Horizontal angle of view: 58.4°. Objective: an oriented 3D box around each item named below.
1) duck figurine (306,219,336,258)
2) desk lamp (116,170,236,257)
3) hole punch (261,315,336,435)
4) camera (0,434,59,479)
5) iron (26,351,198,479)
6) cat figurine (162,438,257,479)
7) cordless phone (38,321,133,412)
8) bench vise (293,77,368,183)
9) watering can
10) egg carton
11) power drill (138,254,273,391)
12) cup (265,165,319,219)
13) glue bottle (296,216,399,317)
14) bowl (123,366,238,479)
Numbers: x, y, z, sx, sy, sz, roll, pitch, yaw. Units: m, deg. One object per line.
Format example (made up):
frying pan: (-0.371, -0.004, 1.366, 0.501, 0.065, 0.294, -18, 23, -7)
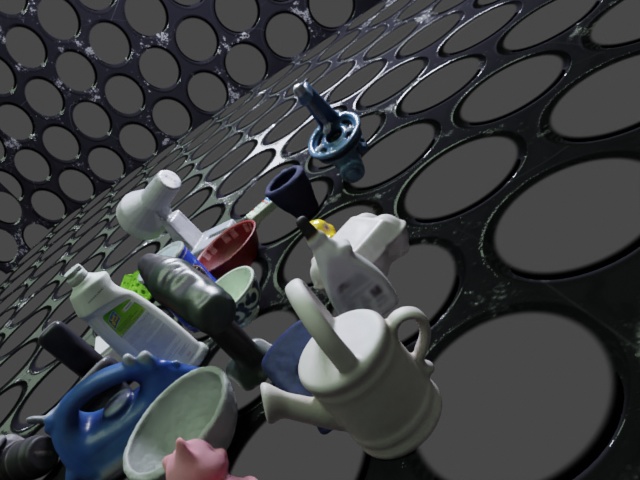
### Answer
duck figurine: (0.008, 0.003, 0.910, 0.077, 0.086, 0.104, -41, 24, -7)
desk lamp: (-0.344, -0.054, 1.348, 0.202, 0.214, 0.118, -24, 28, 29)
hole punch: (0.003, 0.147, 0.657, 0.109, 0.091, 0.100, -43, 24, -10)
camera: (-0.518, 0.382, 0.956, 0.136, 0.101, 0.143, -26, 27, 25)
iron: (-0.290, 0.238, 0.844, 0.258, 0.142, 0.118, -38, 24, 1)
cat figurine: (-0.114, 0.256, 0.594, 0.067, 0.118, 0.127, -46, 25, -16)
cordless phone: (-0.431, 0.240, 0.984, 0.093, 0.185, 0.148, -3, 42, 52)
bench vise: (0.009, -0.232, 1.161, 0.121, 0.220, 0.207, -38, 24, 2)
watering can: (0.023, 0.120, 0.549, 0.173, 0.194, 0.100, -46, 25, -17)
egg carton: (0.057, 0.023, 0.827, 0.150, 0.069, 0.107, -47, 25, -19)
power drill: (-0.156, 0.109, 0.800, 0.076, 0.209, 0.228, -47, 25, -19)
cup: (-0.049, -0.092, 1.148, 0.091, 0.095, 0.117, -34, 24, 10)
glue bottle: (0.025, 0.035, 0.722, 0.078, 0.173, 0.037, -36, 24, 4)
bowl: (-0.163, 0.248, 0.729, 0.167, 0.075, 0.167, -31, 25, 16)
